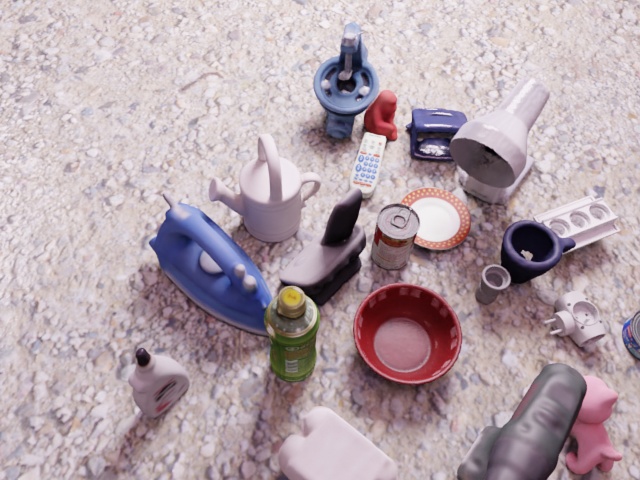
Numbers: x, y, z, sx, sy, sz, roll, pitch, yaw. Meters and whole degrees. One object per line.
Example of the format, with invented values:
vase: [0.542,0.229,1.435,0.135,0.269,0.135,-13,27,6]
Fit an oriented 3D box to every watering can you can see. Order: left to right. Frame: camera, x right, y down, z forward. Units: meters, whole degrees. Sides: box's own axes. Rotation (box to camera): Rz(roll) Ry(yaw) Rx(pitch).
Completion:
watering can: [-0.086,-0.084,0.913,0.173,0.194,0.100,-31,64,-19]

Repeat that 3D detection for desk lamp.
desk lamp: [0.302,-0.157,0.964,0.117,0.213,0.203,33,63,17]

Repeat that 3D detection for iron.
iron: [-0.151,0.035,0.868,0.257,0.141,0.119,39,65,20]

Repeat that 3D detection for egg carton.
egg carton: [0.022,0.300,0.755,0.150,0.069,0.107,34,63,17]

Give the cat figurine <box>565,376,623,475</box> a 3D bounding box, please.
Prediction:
cat figurine: [0.369,0.242,0.777,0.067,0.118,0.127,-8,59,-7]

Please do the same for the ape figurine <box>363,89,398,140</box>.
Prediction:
ape figurine: [0.122,-0.243,1.080,0.076,0.092,0.078,24,61,12]

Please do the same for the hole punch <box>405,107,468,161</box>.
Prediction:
hole punch: [0.219,-0.211,1.066,0.108,0.091,0.101,3,58,0]

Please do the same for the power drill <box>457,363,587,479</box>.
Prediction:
power drill: [0.240,0.263,0.705,0.075,0.208,0.230,35,63,18]

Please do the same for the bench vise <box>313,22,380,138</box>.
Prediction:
bench vise: [0.044,-0.327,1.053,0.121,0.220,0.207,-5,59,-5]

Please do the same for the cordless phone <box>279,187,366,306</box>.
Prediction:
cordless phone: [0.008,0.003,0.869,0.094,0.185,0.148,34,63,17]

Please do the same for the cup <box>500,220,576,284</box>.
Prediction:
cup: [0.341,0.027,0.922,0.118,0.095,0.091,-5,59,-6]

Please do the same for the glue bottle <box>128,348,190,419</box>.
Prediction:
glue bottle: [-0.219,0.180,0.757,0.037,0.173,0.078,35,63,18]
